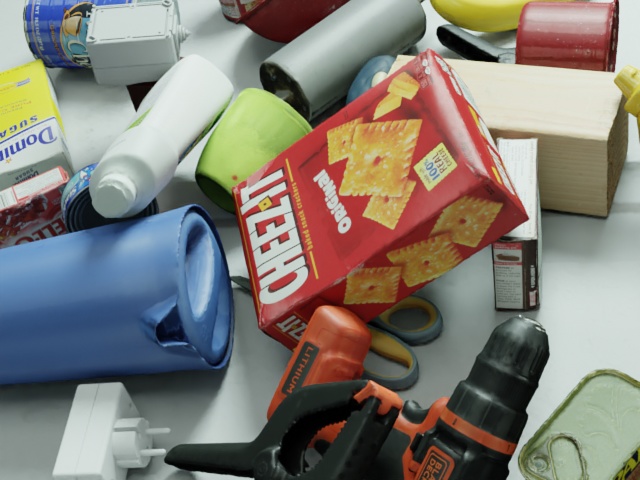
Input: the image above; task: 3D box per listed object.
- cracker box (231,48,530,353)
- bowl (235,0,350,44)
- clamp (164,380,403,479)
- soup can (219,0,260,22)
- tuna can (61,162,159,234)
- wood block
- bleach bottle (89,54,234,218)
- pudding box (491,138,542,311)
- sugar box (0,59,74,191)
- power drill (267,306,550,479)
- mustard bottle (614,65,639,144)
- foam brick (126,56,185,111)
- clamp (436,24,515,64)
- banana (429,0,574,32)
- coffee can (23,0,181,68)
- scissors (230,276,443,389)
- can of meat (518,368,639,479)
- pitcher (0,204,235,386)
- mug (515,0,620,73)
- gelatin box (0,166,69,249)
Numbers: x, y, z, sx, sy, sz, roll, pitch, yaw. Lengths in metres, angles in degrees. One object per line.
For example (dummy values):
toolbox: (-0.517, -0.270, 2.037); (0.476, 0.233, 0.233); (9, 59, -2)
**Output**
cracker box: (0.037, -0.030, 0.843); (0.214, 0.072, 0.164); (-34, 44, 19)
bowl: (-0.011, -0.257, 1.135); (0.162, 0.055, 0.162); (-35, 10, 7)
clamp: (-0.028, 0.170, 0.716); (0.210, 0.036, 0.164); (-37, 44, 27)
soup can: (-0.091, -0.305, 1.202); (0.068, 0.102, 0.068); (-9, 46, 9)
tuna can: (-0.193, -0.030, 0.977); (0.086, 0.086, 0.034); (-22, 43, -6)
wood block: (0.158, -0.094, 0.936); (0.206, 0.091, 0.090); (9, 50, 24)
bleach bottle: (-0.145, -0.079, 0.919); (0.103, 0.068, 0.250); (-45, 12, 25)
pudding box: (0.158, -0.013, 0.857); (0.039, 0.090, 0.113); (-2, 48, 12)
sugar box: (-0.319, -0.116, 1.125); (0.093, 0.048, 0.176); (-21, 44, -5)
power drill: (0.055, 0.112, 0.729); (0.188, 0.057, 0.184); (28, 92, 50)
mustard bottle: (0.312, -0.073, 0.840); (0.192, 0.058, 0.096); (41, 64, 11)
foam brick: (-0.152, -0.141, 1.079); (0.053, 0.078, 0.051); (9, 49, 23)
clamp: (0.178, -0.168, 1.037); (0.171, 0.039, 0.120); (3, 57, 11)
banana: (0.195, -0.249, 1.091); (0.197, 0.069, 0.037); (-7, 18, -12)
coffee can: (-0.240, -0.241, 1.182); (0.140, 0.103, 0.102); (4, 48, 20)
scissors: (0.018, 0.053, 0.886); (0.096, 0.016, 0.202); (-36, 48, -20)
can of meat: (0.178, 0.149, 0.700); (0.058, 0.084, 0.102); (29, 60, 35)
pitcher: (-0.197, 0.051, 0.883); (0.243, 0.149, 0.145); (-9, 67, 12)
mug: (0.224, -0.180, 0.961); (0.082, 0.093, 0.117); (6, 48, 19)
gelatin box: (-0.265, -0.019, 0.997); (0.089, 0.073, 0.030); (-24, 46, -9)
